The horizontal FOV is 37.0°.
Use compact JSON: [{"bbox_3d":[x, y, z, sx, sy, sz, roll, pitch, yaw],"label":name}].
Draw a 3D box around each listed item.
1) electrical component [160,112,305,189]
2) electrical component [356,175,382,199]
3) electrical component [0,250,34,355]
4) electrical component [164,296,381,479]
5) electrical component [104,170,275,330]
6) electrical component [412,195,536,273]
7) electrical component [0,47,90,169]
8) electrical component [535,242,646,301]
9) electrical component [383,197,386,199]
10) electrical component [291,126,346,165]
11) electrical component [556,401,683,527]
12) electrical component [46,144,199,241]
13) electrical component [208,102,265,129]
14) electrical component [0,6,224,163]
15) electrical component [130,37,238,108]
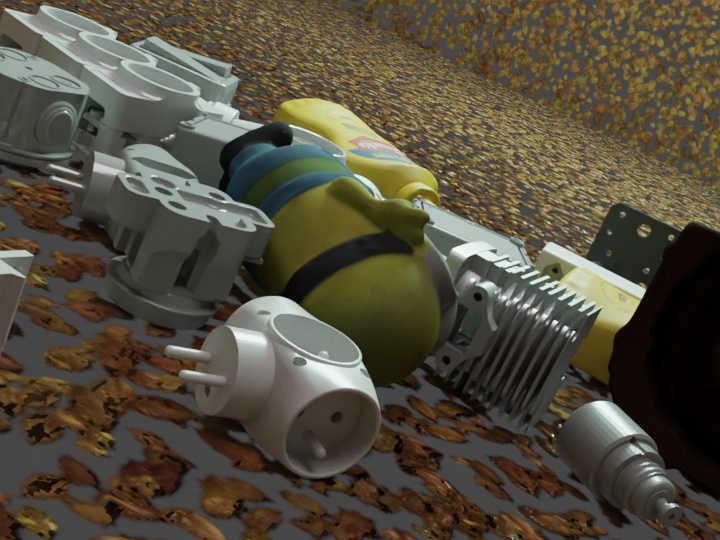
[{"bbox_3d":[-0.084,-0.059,0.684,0.096,0.061,0.061,17,16,2],"label":"electrical component"},{"bbox_3d":[-0.008,-0.030,0.704,0.055,0.055,0.047,20,21,-17],"label":"electrical component"},{"bbox_3d":[-0.163,0.008,0.385,0.064,0.042,0.081,31,17,25],"label":"electrical component"},{"bbox_3d":[-0.042,0.044,0.443,0.079,0.044,0.077,14,20,-34],"label":"electrical component"},{"bbox_3d":[-0.088,-0.008,0.515,0.078,0.057,0.058,14,20,-34],"label":"electrical component"},{"bbox_3d":[0.067,0.003,0.694,0.096,0.061,0.061,23,16,-6],"label":"electrical component"},{"bbox_3d":[-0.203,-0.096,0.634,0.080,0.051,0.080,23,16,-7],"label":"electrical component"},{"bbox_3d":[0.173,0.017,0.831,0.083,0.047,0.076,28,17,10],"label":"electrical component"},{"bbox_3d":[-0.003,-0.046,0.795,0.035,0.035,0.061,6,22,-48],"label":"electrical component"},{"bbox_3d":[-0.044,-0.066,0.758,0.058,0.057,0.078,22,16,-10],"label":"electrical component"},{"bbox_3d":[0.130,0.097,0.529,0.040,0.040,0.078,15,19,-30],"label":"electrical component"},{"bbox_3d":[-0.130,-0.041,0.581,0.079,0.043,0.077,16,19,-25],"label":"electrical component"},{"bbox_3d":[-0.094,-0.096,0.801,0.055,0.045,0.045,24,16,-1],"label":"electrical component"},{"bbox_3d":[-0.176,-0.123,0.736,0.150,0.061,0.089,36,19,33],"label":"electrical component"},{"bbox_3d":[-0.138,-0.141,0.847,0.096,0.061,0.061,24,16,-3],"label":"electrical component"}]
